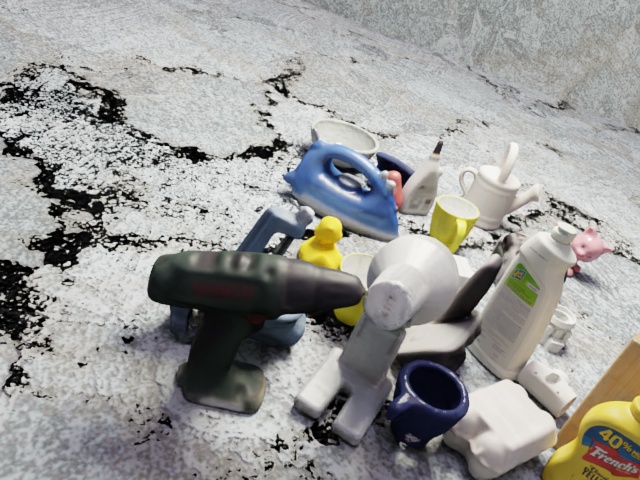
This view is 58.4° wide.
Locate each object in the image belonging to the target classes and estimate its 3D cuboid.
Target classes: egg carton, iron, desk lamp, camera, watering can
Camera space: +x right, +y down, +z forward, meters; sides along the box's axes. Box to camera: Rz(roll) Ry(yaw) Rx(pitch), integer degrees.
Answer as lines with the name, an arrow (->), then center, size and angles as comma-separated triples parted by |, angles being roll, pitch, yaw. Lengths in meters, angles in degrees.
egg carton -> 0.232, 0.244, 0.744 | 0.151, 0.069, 0.107 | -8, 41, -37
iron -> 0.064, -0.110, 1.124 | 0.258, 0.141, 0.119 | 28, 33, 14
desk lamp -> 0.082, 0.111, 0.726 | 0.117, 0.213, 0.204 | 28, 33, 14
camera -> 0.412, 0.053, 1.106 | 0.137, 0.101, 0.143 | 16, 32, -6
watering can -> 0.405, -0.126, 1.286 | 0.173, 0.194, 0.101 | 12, 32, -12

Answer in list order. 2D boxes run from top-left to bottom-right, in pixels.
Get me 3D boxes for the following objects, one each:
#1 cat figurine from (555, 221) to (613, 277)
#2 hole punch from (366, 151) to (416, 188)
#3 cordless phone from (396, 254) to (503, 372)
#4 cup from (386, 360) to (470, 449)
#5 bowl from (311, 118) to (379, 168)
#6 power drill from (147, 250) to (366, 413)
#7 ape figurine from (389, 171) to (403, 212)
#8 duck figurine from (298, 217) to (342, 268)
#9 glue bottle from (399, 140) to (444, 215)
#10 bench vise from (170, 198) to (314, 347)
cat figurine -> 0.549, 0.011, 1.231 | 0.067, 0.118, 0.127 | -13, 44, -41
hole punch -> 0.173, -0.154, 1.299 | 0.108, 0.091, 0.101 | 33, 34, 20
cordless phone -> 0.191, 0.106, 0.822 | 0.094, 0.185, 0.148 | 31, 33, 18
cup -> 0.116, 0.214, 0.701 | 0.118, 0.095, 0.091 | -10, 42, -39
bowl -> 0.050, -0.216, 1.342 | 0.167, 0.075, 0.167 | 14, 32, -9
power drill -> -0.085, 0.099, 0.657 | 0.230, 0.208, 0.075 | 14, 32, -10
ape figurine -> 0.145, -0.105, 1.208 | 0.076, 0.092, 0.078 | 38, 36, 27
duck figurine -> 0.009, 0.003, 0.973 | 0.077, 0.086, 0.104 | 17, 32, -4
glue bottle -> 0.226, -0.133, 1.218 | 0.078, 0.173, 0.037 | 4, 35, -24
bench vise -> -0.098, 0.046, 0.720 | 0.208, 0.220, 0.121 | 1, 36, -28
